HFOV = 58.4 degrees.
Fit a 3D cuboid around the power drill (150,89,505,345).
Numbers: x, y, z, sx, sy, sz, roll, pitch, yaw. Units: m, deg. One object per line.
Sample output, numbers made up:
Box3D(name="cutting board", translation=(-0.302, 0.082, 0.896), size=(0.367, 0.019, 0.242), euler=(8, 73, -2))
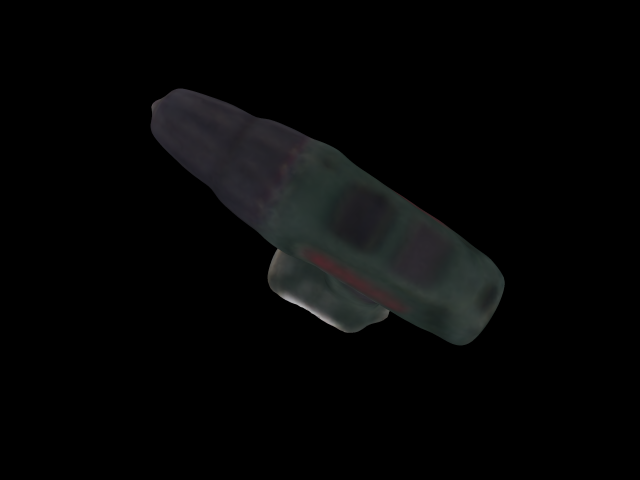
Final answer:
Box3D(name="power drill", translation=(0.004, 0.001, 0.400), size=(0.229, 0.208, 0.076), euler=(27, 76, 8))
